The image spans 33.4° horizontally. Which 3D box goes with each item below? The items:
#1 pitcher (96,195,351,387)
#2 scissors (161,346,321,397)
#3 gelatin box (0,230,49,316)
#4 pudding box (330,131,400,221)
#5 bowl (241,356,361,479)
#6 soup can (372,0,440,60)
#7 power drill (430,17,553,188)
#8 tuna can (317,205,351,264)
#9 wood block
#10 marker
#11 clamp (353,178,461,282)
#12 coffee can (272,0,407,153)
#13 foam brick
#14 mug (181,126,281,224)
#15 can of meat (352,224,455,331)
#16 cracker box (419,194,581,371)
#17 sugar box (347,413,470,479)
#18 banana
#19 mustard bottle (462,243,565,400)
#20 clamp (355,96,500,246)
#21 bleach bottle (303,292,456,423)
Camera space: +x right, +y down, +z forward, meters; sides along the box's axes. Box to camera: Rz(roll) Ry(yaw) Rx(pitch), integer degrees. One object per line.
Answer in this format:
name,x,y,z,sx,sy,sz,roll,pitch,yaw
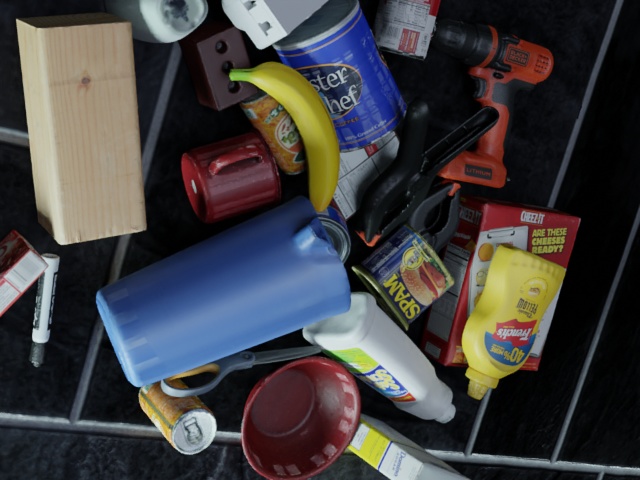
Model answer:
pitcher,-0.100,0.061,1.106,0.242,0.145,0.149,-22,118,-14
scissors,-0.102,0.126,1.210,0.201,0.096,0.016,-18,138,-39
gelatin box,-0.316,0.038,1.050,0.089,0.073,0.030,-47,122,-8
pudding box,0.043,-0.091,1.241,0.113,0.039,0.090,-38,123,-12
bowl,-0.032,0.206,1.283,0.161,0.055,0.162,-10,111,-28
soup can,0.099,-0.260,1.199,0.068,0.069,0.102,7,102,-32
power drill,0.187,-0.165,1.289,0.184,0.057,0.188,10,101,-30
tuna can,-0.008,0.002,1.224,0.086,0.034,0.086,-4,122,-7
wood block,-0.231,-0.111,1.042,0.090,0.090,0.206,-11,111,-27
marker,-0.288,0.074,1.111,0.020,0.020,0.121,2,105,-31
clamp,0.113,0.000,1.312,0.120,0.039,0.171,15,98,-37
coffee can,0.022,-0.181,1.159,0.102,0.103,0.140,-38,121,-15
foam brick,-0.106,-0.184,1.114,0.053,0.051,0.078,-28,118,-21
mug,-0.094,-0.069,1.126,0.081,0.117,0.093,-18,80,-19
can of meat,0.101,0.043,1.270,0.084,0.057,0.102,-41,123,-6
cracker box,0.230,0.057,1.380,0.163,0.072,0.214,7,101,-32
sugar box,0.095,0.266,1.304,0.093,0.176,0.048,27,91,-34
banana,-0.019,-0.117,1.128,0.070,0.037,0.197,-22,122,17
mustard bottle,0.226,0.106,1.313,0.096,0.058,0.191,21,94,-33
clamp,0.100,-0.079,1.208,0.210,0.036,0.164,-51,151,21
bleach bottle,0.093,0.156,1.313,0.250,0.103,0.068,42,58,-34
